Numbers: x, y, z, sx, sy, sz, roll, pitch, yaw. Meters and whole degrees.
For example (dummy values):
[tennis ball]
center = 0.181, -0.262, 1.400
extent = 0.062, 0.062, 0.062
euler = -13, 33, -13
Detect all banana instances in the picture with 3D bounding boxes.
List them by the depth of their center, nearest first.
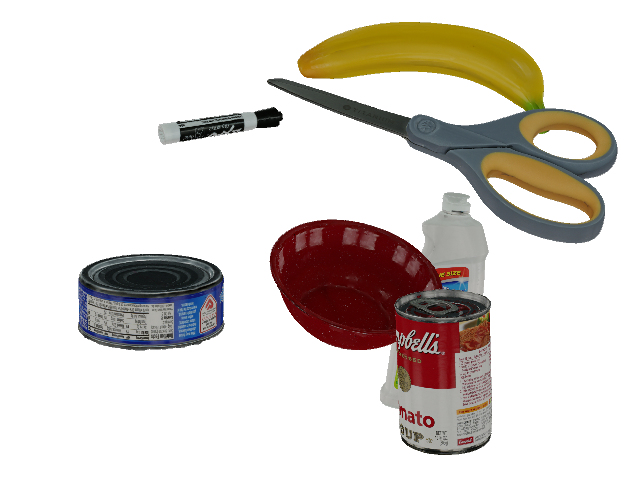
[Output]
[banana]
center = 0.084, -0.134, 0.802
extent = 0.198, 0.069, 0.037
euler = 14, -35, 15

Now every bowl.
[bowl]
center = 0.028, 0.050, 0.981
extent = 0.162, 0.055, 0.162
euler = 10, 36, -7

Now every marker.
[marker]
center = -0.091, -0.108, 0.996
extent = 0.120, 0.020, 0.020
euler = -12, 5, -24

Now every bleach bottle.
[bleach bottle]
center = 0.131, 0.070, 1.208
extent = 0.103, 0.251, 0.068
euler = 9, 14, 17

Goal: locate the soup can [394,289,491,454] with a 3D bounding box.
[soup can]
center = 0.088, 0.093, 0.764
extent = 0.068, 0.102, 0.068
euler = -3, 14, 1

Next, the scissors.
[scissors]
center = 0.076, -0.066, 0.591
extent = 0.202, 0.016, 0.096
euler = 35, 57, 24

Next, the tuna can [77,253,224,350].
[tuna can]
center = -0.099, 0.034, 0.627
extent = 0.086, 0.034, 0.086
euler = 2, 14, -1
